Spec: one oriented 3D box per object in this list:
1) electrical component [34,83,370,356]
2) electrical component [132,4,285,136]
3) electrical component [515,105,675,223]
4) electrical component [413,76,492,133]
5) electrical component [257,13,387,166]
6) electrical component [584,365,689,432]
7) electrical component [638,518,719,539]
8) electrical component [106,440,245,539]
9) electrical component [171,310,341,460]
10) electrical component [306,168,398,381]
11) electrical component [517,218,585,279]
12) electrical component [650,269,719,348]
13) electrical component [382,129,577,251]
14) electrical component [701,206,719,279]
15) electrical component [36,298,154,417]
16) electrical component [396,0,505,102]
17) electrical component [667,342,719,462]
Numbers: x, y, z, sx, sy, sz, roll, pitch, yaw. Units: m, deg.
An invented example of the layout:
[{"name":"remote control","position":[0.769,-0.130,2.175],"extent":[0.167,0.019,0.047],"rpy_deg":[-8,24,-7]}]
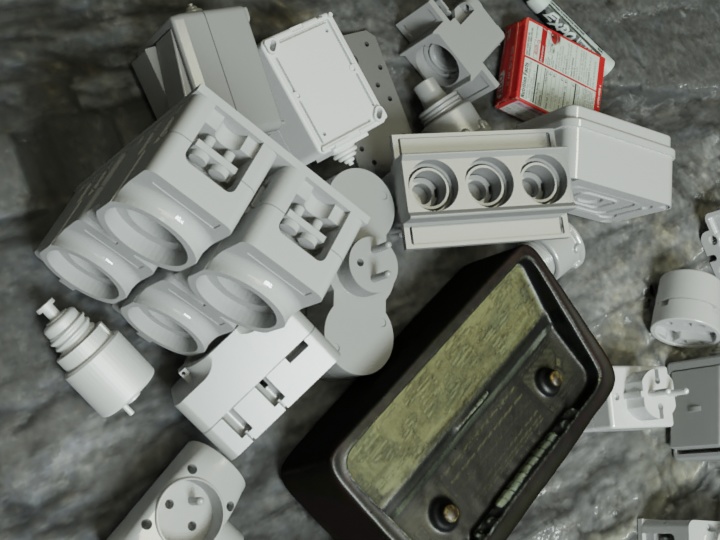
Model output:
[{"name":"electrical component","position":[-0.095,-0.014,0.577],"extent":[0.105,0.186,0.060],"rpy_deg":[38,62,-20]},{"name":"electrical component","position":[-0.100,-0.120,0.674],"extent":[0.061,0.062,0.096],"rpy_deg":[-18,89,-34]},{"name":"electrical component","position":[0.179,-0.080,0.831],"extent":[0.113,0.078,0.057],"rpy_deg":[12,76,-30]},{"name":"electrical component","position":[0.063,-0.111,0.786],"extent":[0.048,0.048,0.062],"rpy_deg":[-33,90,-33]},{"name":"electrical component","position":[-0.033,-0.109,0.714],"extent":[0.062,0.061,0.096],"rpy_deg":[-33,97,-33]},{"name":"electrical component","position":[0.212,0.095,0.812],"extent":[0.066,0.077,0.047],"rpy_deg":[3,77,-31]},{"name":"electrical component","position":[0.309,0.254,0.846],"extent":[0.186,0.060,0.105],"rpy_deg":[11,73,-30]},{"name":"electrical component","position":[-0.094,0.154,0.624],"extent":[0.079,0.044,0.077],"rpy_deg":[48,59,-15]},{"name":"electrical component","position":[-0.066,0.058,0.643],"extent":[0.089,0.050,0.055],"rpy_deg":[-44,105,-4]},{"name":"electrical component","position":[0.000,0.000,0.701],"extent":[0.052,0.074,0.138],"rpy_deg":[9,74,-30]},{"name":"electrical component","position":[0.135,-0.009,0.808],"extent":[0.062,0.048,0.048],"rpy_deg":[-36,99,-26]},{"name":"electrical component","position":[0.267,0.031,0.876],"extent":[0.055,0.055,0.047],"rpy_deg":[27,62,-25]},{"name":"electrical component","position":[0.079,-0.054,0.751],"extent":[0.121,0.063,0.078],"rpy_deg":[-5,81,-17]},{"name":"electrical component","position":[0.340,-0.024,0.933],"extent":[0.057,0.058,0.078],"rpy_deg":[-25,92,-31]},{"name":"electrical component","position":[-0.153,0.048,0.614],"extent":[0.078,0.040,0.040],"rpy_deg":[49,58,-13]},{"name":"electrical component","position":[0.072,-0.168,0.806],"extent":[0.081,0.042,0.063],"rpy_deg":[50,57,-14]},{"name":"electrical component","position":[0.287,0.105,0.866],"extent":[0.061,0.062,0.096],"rpy_deg":[7,75,-31]}]
